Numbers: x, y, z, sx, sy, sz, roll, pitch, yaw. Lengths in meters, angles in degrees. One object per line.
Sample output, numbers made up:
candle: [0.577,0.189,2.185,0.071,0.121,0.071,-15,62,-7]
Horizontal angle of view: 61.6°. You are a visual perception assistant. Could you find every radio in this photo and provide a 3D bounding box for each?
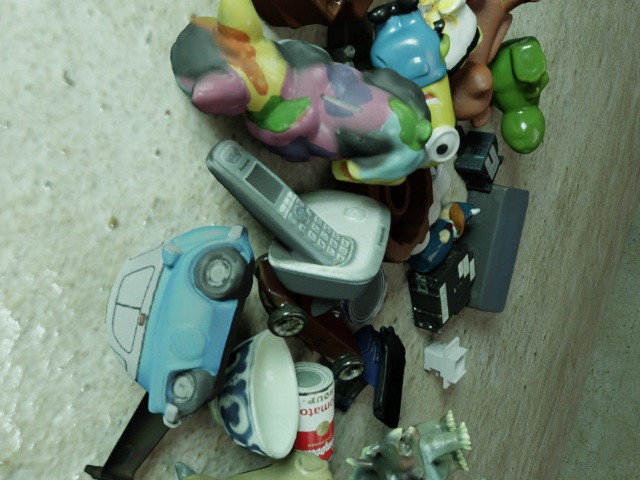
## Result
radio: [0.300,0.013,0.960,0.131,0.073,0.229,6,95,-51]

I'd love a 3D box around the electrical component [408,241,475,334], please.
electrical component: [0.199,0.066,0.862,0.134,0.058,0.114,-39,132,-38]

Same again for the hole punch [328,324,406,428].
hole punch: [0.060,0.175,0.705,0.142,0.092,0.116,52,47,-53]

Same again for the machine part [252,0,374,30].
machine part: [-0.008,-0.304,0.455,0.201,0.087,0.201,41,70,-51]

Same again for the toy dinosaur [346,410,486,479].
toy dinosaur: [0.135,0.343,0.810,0.404,0.192,0.131,71,5,-71]

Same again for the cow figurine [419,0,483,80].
cow figurine: [0.123,-0.209,0.647,0.098,0.068,0.167,31,98,-43]

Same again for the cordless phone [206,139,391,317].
cordless phone: [-0.022,-0.033,0.508,0.184,0.089,0.147,45,33,-16]

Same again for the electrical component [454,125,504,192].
electrical component: [0.254,-0.139,0.871,0.075,0.048,0.119,-62,142,-17]

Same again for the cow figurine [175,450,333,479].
cow figurine: [-0.075,0.269,0.539,0.195,0.086,0.127,-10,115,-25]

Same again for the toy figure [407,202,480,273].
toy figure: [0.188,-0.014,0.817,0.154,0.064,0.057,-46,120,-31]

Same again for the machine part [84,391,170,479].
machine part: [-0.146,0.150,0.475,0.139,0.039,0.084,-56,144,-25]

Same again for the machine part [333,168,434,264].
machine part: [0.081,-0.061,0.653,0.179,0.056,0.179,-4,95,-55]

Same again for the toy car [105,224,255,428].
toy car: [-0.114,0.058,0.430,0.109,0.103,0.161,102,4,-82]

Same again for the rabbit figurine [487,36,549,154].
rabbit figurine: [0.303,-0.222,0.852,0.170,0.121,0.159,69,27,-18]

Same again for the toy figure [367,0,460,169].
toy figure: [0.102,-0.160,0.565,0.089,0.082,0.180,-46,124,-46]

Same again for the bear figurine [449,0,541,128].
bear figurine: [0.209,-0.251,0.719,0.120,0.132,0.195,3,97,-15]

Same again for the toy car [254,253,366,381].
toy car: [-0.014,0.088,0.581,0.053,0.089,0.202,-31,139,13]

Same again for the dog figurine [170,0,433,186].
dog figurine: [-0.013,-0.119,0.445,0.219,0.192,0.108,5,105,-68]

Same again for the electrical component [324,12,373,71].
electrical component: [0.043,-0.208,0.584,0.102,0.045,0.078,-14,114,-49]
